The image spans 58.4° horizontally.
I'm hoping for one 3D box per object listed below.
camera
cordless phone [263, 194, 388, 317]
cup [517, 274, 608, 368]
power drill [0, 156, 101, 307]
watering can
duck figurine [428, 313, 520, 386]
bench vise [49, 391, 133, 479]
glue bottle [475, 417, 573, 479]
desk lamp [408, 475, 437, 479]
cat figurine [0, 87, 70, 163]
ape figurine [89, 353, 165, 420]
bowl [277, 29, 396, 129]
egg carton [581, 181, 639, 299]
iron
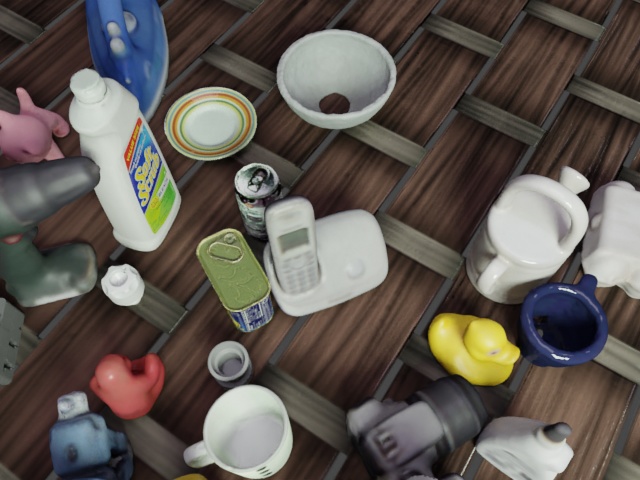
[{"bbox_3d":[0.113,0.208,0.584,0.137,0.101,0.143,-28,66,-13],"label":"camera"},{"bbox_3d":[0.006,0.002,0.644,0.148,0.185,0.094,-22,64,-11],"label":"cordless phone"},{"bbox_3d":[0.266,0.096,0.646,0.091,0.095,0.118,34,67,17],"label":"cup"},{"bbox_3d":[-0.329,-0.005,0.635,0.230,0.208,0.075,-15,63,-7],"label":"power drill"},{"bbox_3d":[0.237,-0.014,0.648,0.100,0.194,0.173,19,64,10],"label":"watering can"},{"bbox_3d":[0.174,0.113,0.642,0.104,0.086,0.078,31,67,15],"label":"duck figurine"},{"bbox_3d":[-0.230,0.238,0.501,0.122,0.220,0.207,-31,66,-15],"label":"bench vise"},{"bbox_3d":[0.204,0.197,0.549,0.078,0.173,0.037,35,68,17],"label":"glue bottle"},{"bbox_3d":[0.058,0.308,0.468,0.117,0.213,0.203,40,69,19],"label":"desk lamp"},{"bbox_3d":[-0.385,-0.143,0.758,0.067,0.118,0.127,-12,63,-6],"label":"cat figurine"},{"bbox_3d":[-0.213,0.150,0.619,0.078,0.092,0.076,-3,62,-1],"label":"ape figurine"},{"bbox_3d":[0.023,-0.218,0.822,0.167,0.075,0.167,0,62,0],"label":"bowl"},{"bbox_3d":[0.384,-0.003,0.712,0.107,0.069,0.150,16,64,9],"label":"egg carton"},{"bbox_3d":[-0.289,-0.306,0.831,0.118,0.141,0.258,-14,63,-7],"label":"iron"}]
